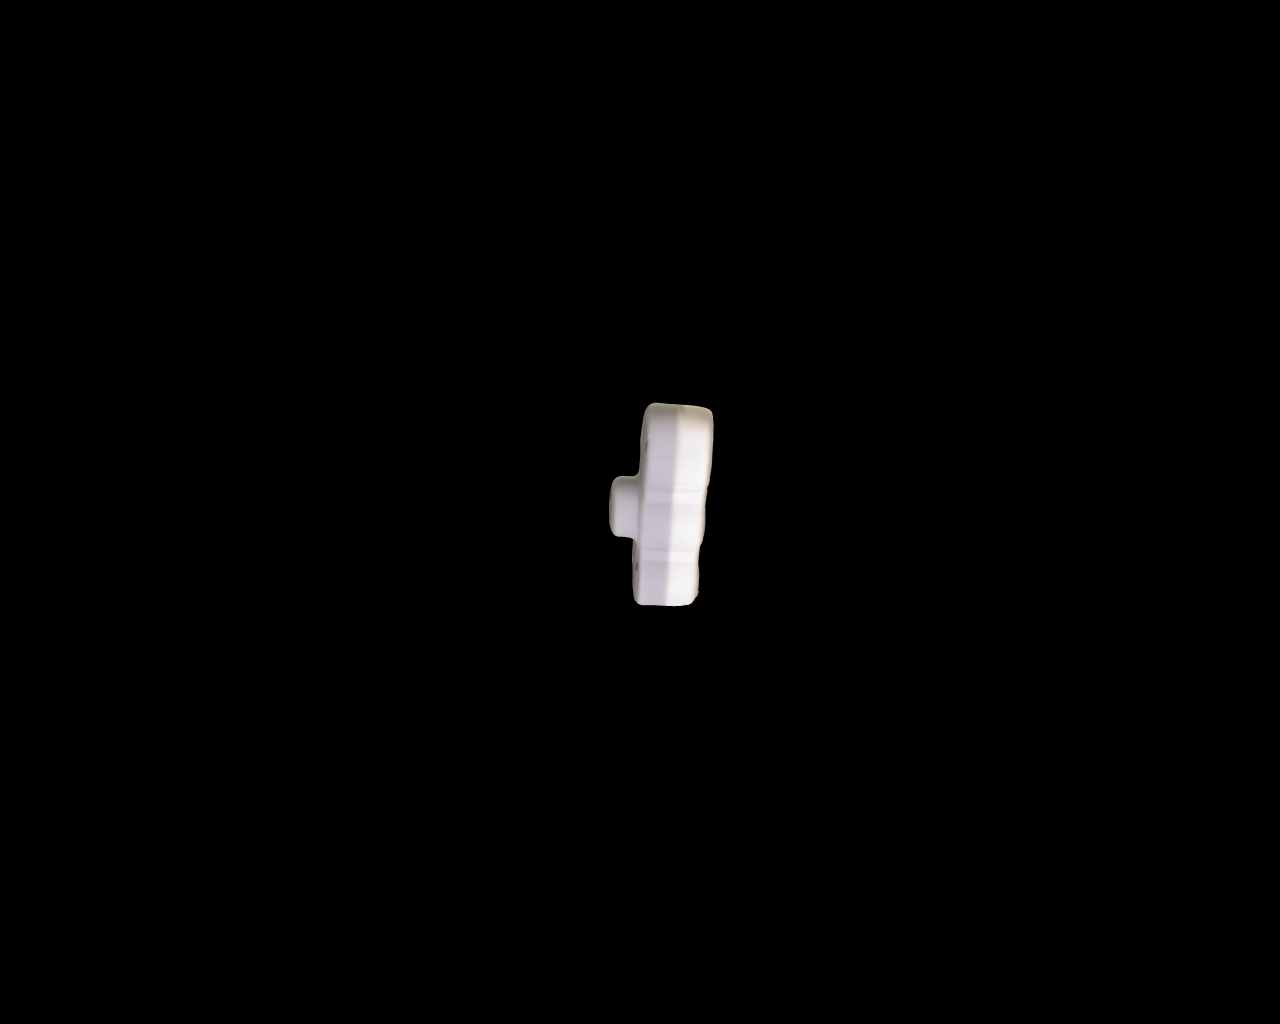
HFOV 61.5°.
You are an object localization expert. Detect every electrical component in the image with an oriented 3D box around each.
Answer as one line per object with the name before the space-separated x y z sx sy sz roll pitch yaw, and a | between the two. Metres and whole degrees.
electrical component | 0.001 -0.003 0.650 0.074 0.138 0.052 3 36 -2
